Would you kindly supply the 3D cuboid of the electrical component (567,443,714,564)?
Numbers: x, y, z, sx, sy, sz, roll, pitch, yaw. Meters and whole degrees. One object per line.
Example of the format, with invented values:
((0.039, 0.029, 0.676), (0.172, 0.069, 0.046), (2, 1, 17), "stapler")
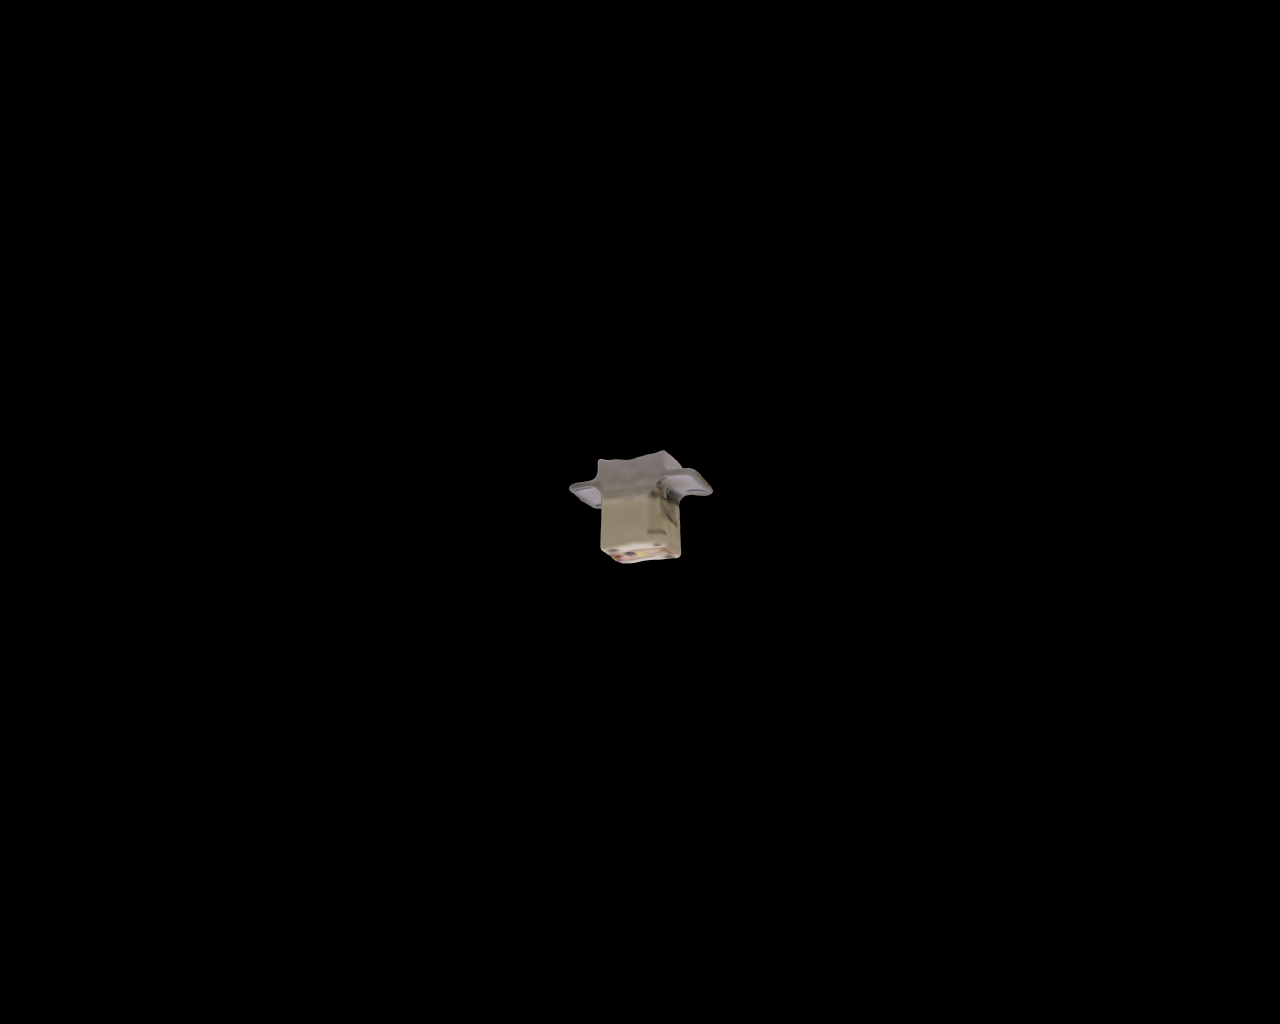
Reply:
((0.001, -0.003, 0.650), (0.081, 0.064, 0.042), (-7, -19, 20), "electrical component")
